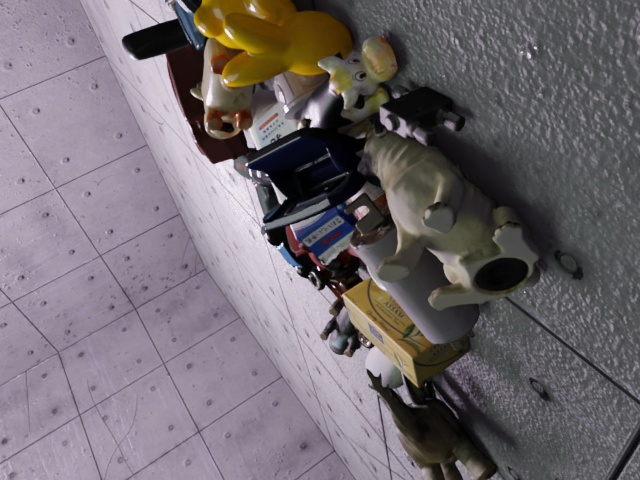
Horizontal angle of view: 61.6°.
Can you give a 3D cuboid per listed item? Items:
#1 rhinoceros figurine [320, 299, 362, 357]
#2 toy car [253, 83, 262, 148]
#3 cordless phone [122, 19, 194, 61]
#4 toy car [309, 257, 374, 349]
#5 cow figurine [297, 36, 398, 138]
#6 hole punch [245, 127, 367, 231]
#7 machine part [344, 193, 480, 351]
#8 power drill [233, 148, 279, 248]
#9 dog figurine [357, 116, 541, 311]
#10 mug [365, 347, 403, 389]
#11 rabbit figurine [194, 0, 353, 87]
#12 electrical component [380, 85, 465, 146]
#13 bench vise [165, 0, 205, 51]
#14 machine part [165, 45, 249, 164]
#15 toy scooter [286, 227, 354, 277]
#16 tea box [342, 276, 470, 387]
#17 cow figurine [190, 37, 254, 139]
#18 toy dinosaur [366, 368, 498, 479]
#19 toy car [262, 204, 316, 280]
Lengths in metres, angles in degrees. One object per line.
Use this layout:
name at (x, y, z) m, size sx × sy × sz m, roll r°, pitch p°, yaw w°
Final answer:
rhinoceros figurine at (0.055, 0.155, 1.010) m, size 0.073 × 0.112 × 0.190 m, roll 25°, pitch 139°, yaw 12°
toy car at (-0.104, -0.199, 0.928) m, size 0.073 × 0.056 × 0.201 m, roll 132°, pitch 117°, yaw -79°
cordless phone at (-0.196, -0.299, 0.828) m, size 0.146 × 0.184 × 0.088 m, roll 55°, pitch 158°, yaw 14°
toy car at (0.065, 0.095, 0.902) m, size 0.202 × 0.089 × 0.053 m, roll 48°, pitch 146°, yaw 32°
cow figurine at (0.022, -0.157, 0.594) m, size 0.068 × 0.098 × 0.167 m, roll 63°, pitch 164°, yaw 11°
hole punch at (-0.007, -0.066, 0.618) m, size 0.142 × 0.116 × 0.092 m, roll -23°, pitch 79°, yaw 38°
machine part at (0.113, 0.041, 0.632) m, size 0.243 × 0.079 × 0.079 m, roll 50°, pitch 167°, yaw -20°
power drill at (-0.102, -0.087, 1.094) m, size 0.232 × 0.086 × 0.207 m, roll 39°, pitch 157°, yaw 53°
dog figurine at (0.129, -0.041, 0.543) m, size 0.172 × 0.121 × 0.191 m, roll 29°, pitch -143°, yaw -26°
mug at (0.124, 0.187, 0.930) m, size 0.110 × 0.081 × 0.107 m, roll 59°, pitch 152°, yaw 29°
rabbit figurine at (-0.048, -0.243, 0.604) m, size 0.173 × 0.162 × 0.121 m, roll 35°, pitch 143°, yaw 16°
electrical component at (0.090, -0.122, 0.514) m, size 0.094 × 0.063 × 0.021 m, roll 45°, pitch 153°, yaw 40°
bench vise at (-0.154, -0.378, 0.701) m, size 0.241 × 0.129 × 0.223 m, roll -7°, pitch 101°, yaw 47°
machine part at (-0.206, -0.254, 0.985) m, size 0.201 × 0.087 × 0.201 m, roll 82°, pitch 168°, yaw -81°
toy scooter at (-0.002, -0.003, 0.841) m, size 0.183 × 0.075 × 0.135 m, roll 51°, pitch -160°, yaw -33°
tea box at (0.120, 0.117, 0.773) m, size 0.170 × 0.098 × 0.068 m, roll 37°, pitch 153°, yaw 49°
cow figurine at (-0.136, -0.218, 0.764) m, size 0.194 × 0.085 × 0.127 m, roll 113°, pitch 148°, yaw -55°
toy dinosaur at (0.168, 0.295, 0.826) m, size 0.199 × 0.105 × 0.470 m, roll 53°, pitch 180°, yaw 31°
toy car at (-0.032, -0.011, 1.011) m, size 0.161 × 0.109 × 0.103 m, roll 53°, pitch -172°, yaw -18°
